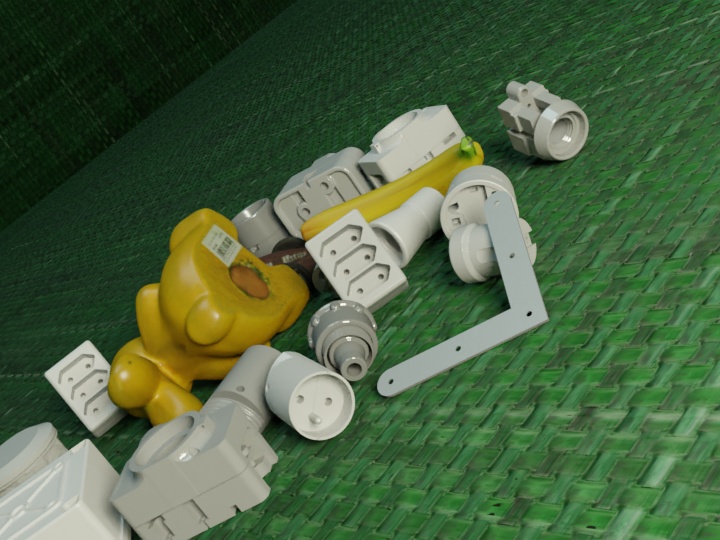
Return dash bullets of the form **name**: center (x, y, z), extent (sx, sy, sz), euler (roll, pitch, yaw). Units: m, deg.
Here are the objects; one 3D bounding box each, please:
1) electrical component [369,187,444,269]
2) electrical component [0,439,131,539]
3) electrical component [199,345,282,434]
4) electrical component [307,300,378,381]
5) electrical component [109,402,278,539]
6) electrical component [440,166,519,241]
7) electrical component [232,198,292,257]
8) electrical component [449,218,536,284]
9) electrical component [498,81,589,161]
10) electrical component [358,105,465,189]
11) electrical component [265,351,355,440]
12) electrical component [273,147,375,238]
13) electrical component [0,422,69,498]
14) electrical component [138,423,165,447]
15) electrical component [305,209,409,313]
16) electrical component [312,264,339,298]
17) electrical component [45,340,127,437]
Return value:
- **electrical component**: center (0.042, -0.036, 0.857), extent (0.065, 0.044, 0.044), euler (-40, 18, -30)
- **electrical component**: center (-0.213, 0.181, 0.724), extent (0.109, 0.056, 0.108), euler (-35, 18, -1)
- **electrical component**: center (-0.080, 0.093, 0.737), extent (0.043, 0.043, 0.081), euler (-20, 23, 37)
- **electrical component**: center (-0.009, 0.052, 0.717), extent (0.048, 0.048, 0.062), euler (-33, 25, 5)
- **electrical component**: center (-0.106, 0.127, 0.676), extent (0.089, 0.055, 0.050), euler (-29, 19, 16)
- **electrical component**: center (0.087, -0.046, 0.779), extent (0.055, 0.055, 0.047), euler (-29, 15, 18)
- **electrical component**: center (-0.101, -0.041, 1.106), extent (0.055, 0.047, 0.055), euler (-31, 18, 12)
- **electrical component**: center (0.089, -0.014, 0.719), extent (0.046, 0.040, 0.040), euler (-12, 28, 39)
- **electrical component**: center (0.145, -0.114, 0.842), extent (0.048, 0.066, 0.055), euler (-39, 38, -12)
- **electrical component**: center (0.049, -0.112, 1.008), extent (0.089, 0.055, 0.050), euler (-40, 19, -16)
- **electrical component**: center (-0.038, 0.079, 0.698), extent (0.043, 0.043, 0.081), euler (-39, 18, -14)
- **electrical component**: center (-0.031, -0.078, 1.065), extent (0.095, 0.053, 0.059), euler (-25, 21, 28)
- **electrical component**: center (-0.271, 0.166, 0.873), extent (0.080, 0.051, 0.080), euler (-31, 18, 12)
- **electrical component**: center (-0.134, 0.127, 0.745), extent (0.043, 0.043, 0.062), euler (-42, 18, -22)
- **electrical component**: center (0.000, 0.000, 0.811), extent (0.047, 0.065, 0.076), euler (-35, -11, -1)
- **electrical component**: center (-0.017, -0.005, 0.881), extent (0.040, 0.040, 0.046), euler (-24, 26, 31)
- **electrical component**: center (-0.232, 0.108, 0.943), extent (0.047, 0.065, 0.076), euler (-40, -10, -15)
